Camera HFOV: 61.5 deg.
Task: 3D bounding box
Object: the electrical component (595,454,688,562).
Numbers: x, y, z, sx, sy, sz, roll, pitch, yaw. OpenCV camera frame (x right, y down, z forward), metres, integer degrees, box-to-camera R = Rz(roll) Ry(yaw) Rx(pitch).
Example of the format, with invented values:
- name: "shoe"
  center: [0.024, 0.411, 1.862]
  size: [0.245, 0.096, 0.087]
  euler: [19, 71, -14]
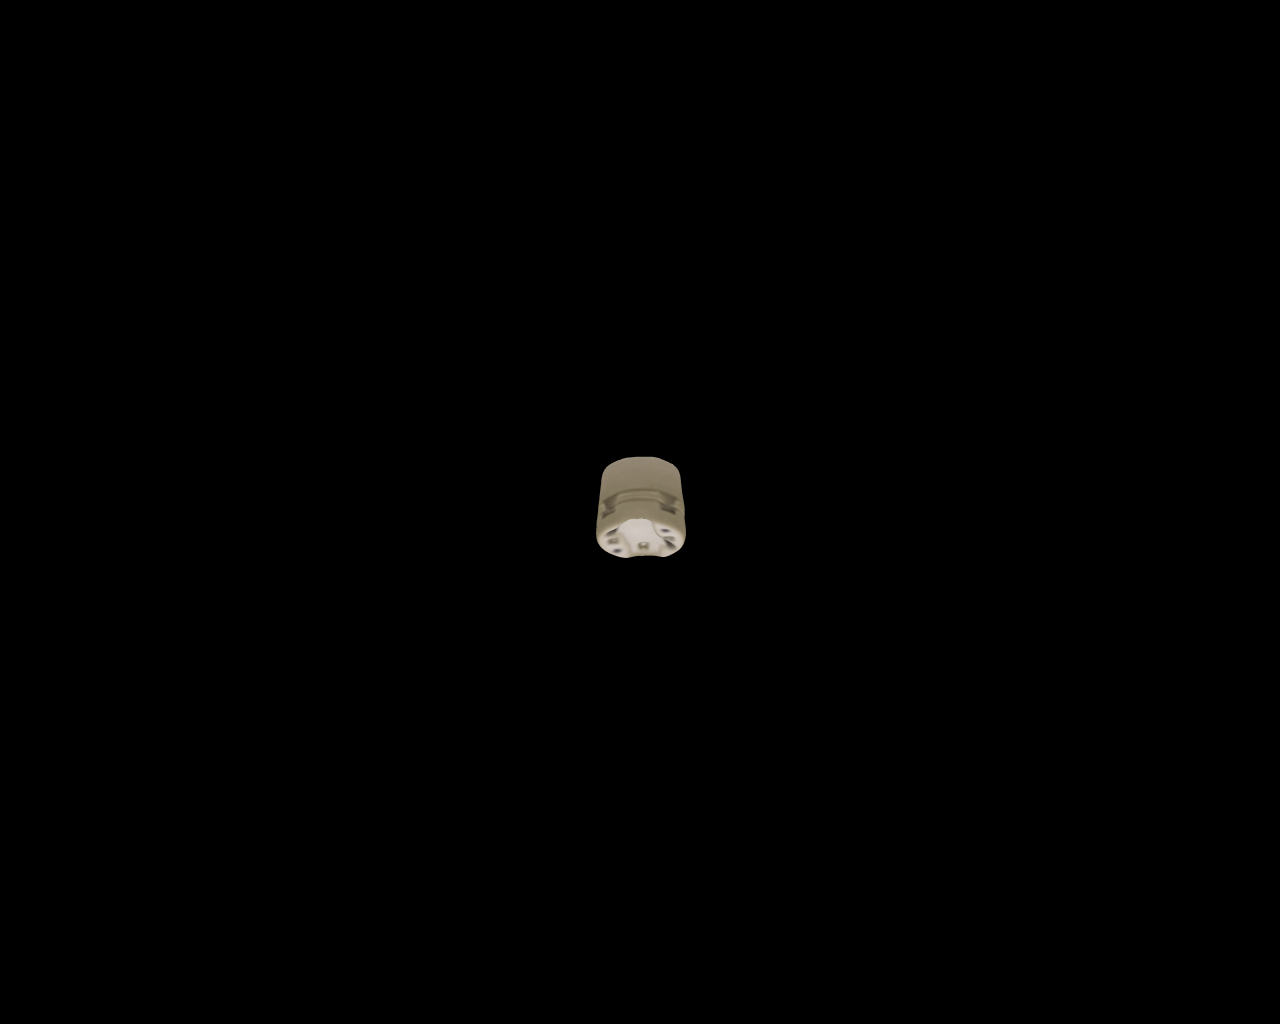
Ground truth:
- name: "electrical component"
  center: [0.001, -0.003, 0.650]
  size: [0.055, 0.047, 0.055]
  euler: [0, -29, 0]
